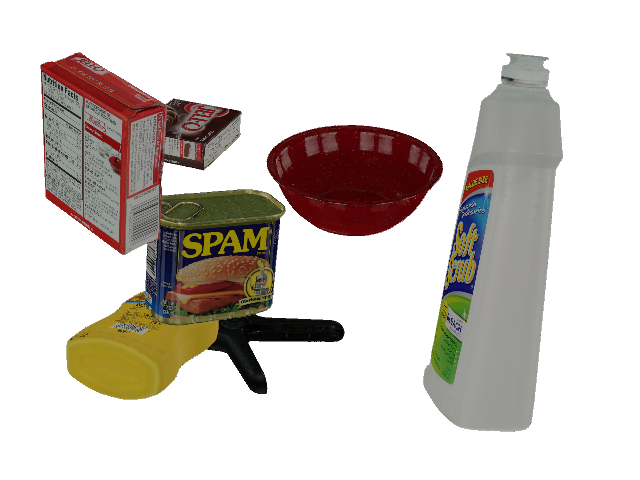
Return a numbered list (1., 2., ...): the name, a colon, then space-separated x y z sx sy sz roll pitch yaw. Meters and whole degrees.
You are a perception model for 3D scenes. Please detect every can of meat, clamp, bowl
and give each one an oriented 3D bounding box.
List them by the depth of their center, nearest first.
1. can of meat: -0.081 0.012 0.803 0.101 0.084 0.058 -6 25 -28
2. bowl: 0.030 -0.050 0.991 0.162 0.055 0.162 1 31 -1
3. clamp: -0.099 0.111 1.233 0.210 0.036 0.164 14 26 24

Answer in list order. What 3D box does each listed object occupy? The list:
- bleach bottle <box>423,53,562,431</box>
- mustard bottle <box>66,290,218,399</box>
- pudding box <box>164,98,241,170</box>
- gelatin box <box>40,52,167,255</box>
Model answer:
1. bleach bottle: 0.123 -0.002 0.737 0.068 0.251 0.102 3 13 -9
2. mustard bottle: -0.151 0.083 1.011 0.096 0.058 0.191 9 21 18
3. pudding box: -0.154 -0.126 1.247 0.090 0.039 0.113 11 31 14
4. gelatin box: -0.119 -0.048 0.586 0.073 0.089 0.030 32 40 31
